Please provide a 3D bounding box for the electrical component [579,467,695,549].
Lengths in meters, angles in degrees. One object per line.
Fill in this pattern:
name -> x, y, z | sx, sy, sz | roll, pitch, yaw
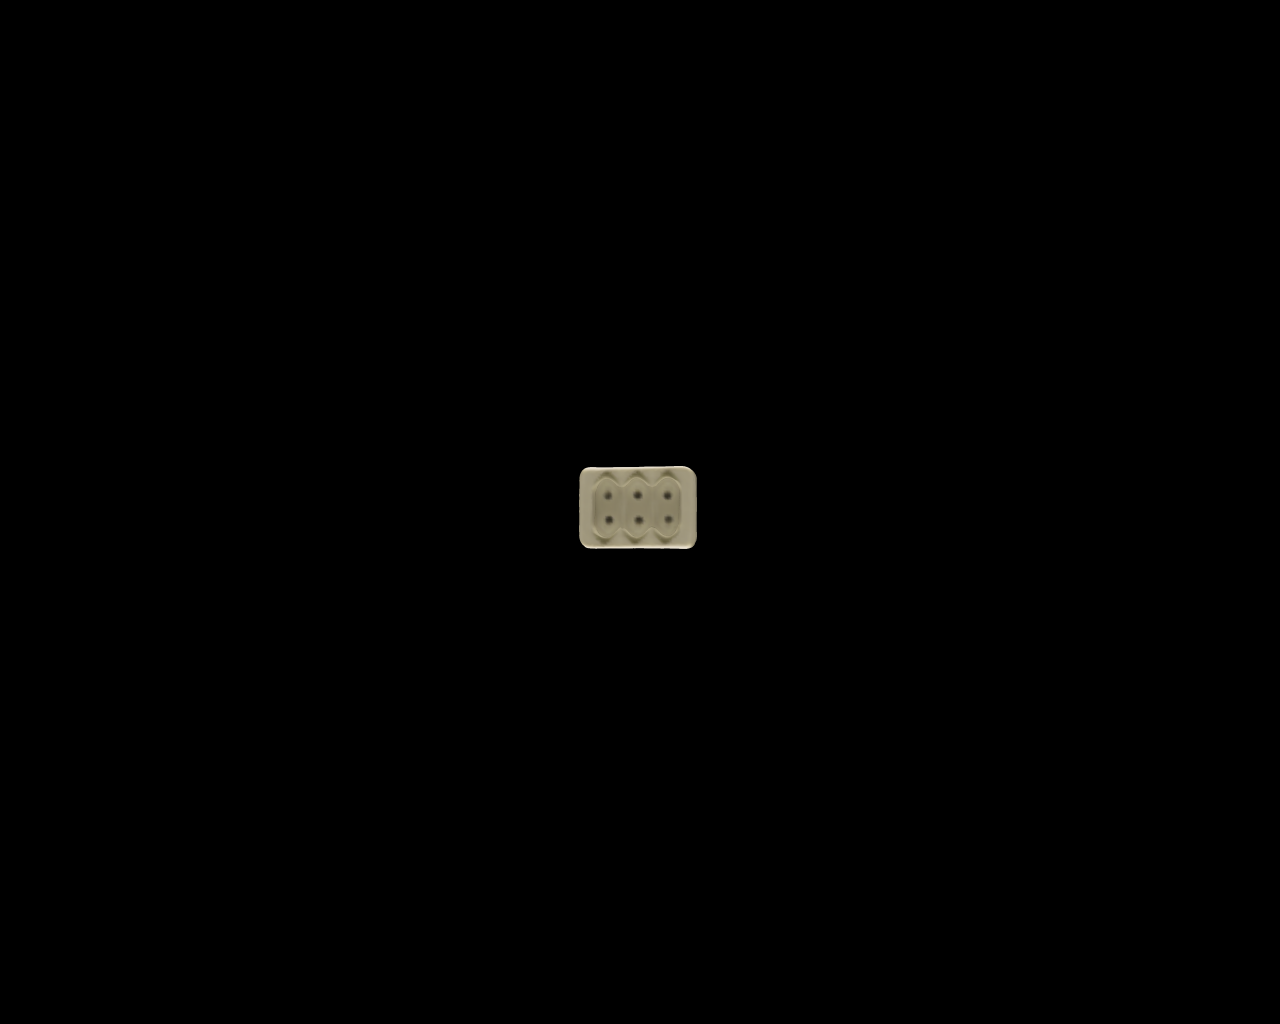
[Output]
electrical component -> 0.001, -0.003, 0.650 | 0.066, 0.047, 0.077 | 0, 0, 4
